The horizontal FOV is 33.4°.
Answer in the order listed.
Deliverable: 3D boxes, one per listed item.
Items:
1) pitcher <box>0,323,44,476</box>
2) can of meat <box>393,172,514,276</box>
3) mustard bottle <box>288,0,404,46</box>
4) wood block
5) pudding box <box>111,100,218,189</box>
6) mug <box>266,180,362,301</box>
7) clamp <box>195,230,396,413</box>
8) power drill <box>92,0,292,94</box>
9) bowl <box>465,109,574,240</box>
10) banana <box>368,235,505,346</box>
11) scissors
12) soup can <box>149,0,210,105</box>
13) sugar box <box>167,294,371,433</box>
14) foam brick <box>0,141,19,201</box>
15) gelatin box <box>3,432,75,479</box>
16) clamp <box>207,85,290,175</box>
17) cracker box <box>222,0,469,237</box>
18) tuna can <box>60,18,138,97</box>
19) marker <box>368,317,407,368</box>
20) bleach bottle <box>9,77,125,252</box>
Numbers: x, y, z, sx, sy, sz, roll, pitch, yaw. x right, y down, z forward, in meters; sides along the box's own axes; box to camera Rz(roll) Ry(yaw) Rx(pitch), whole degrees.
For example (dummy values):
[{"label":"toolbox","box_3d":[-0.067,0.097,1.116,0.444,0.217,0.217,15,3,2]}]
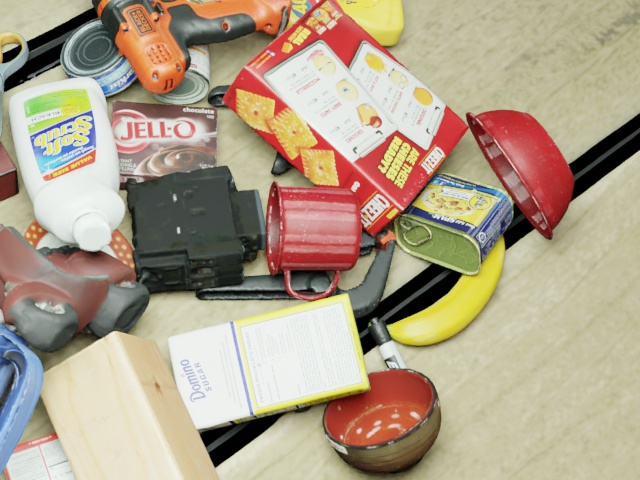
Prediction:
[{"label":"pitcher","box_3d":[-0.336,0.167,0.869,0.144,0.149,0.243,25,77,-21]},{"label":"can of meat","box_3d":[0.142,-0.020,1.125,0.102,0.057,0.083,20,52,29]},{"label":"mustard bottle","box_3d":[-0.005,-0.269,1.228,0.191,0.058,0.096,-3,63,-14]},{"label":"wood block","box_3d":[-0.154,0.194,0.931,0.090,0.090,0.206,-31,72,8]},{"label":"pudding box","box_3d":[-0.164,-0.097,1.117,0.113,0.039,0.090,4,63,-12]},{"label":"mug","box_3d":[-0.007,0.001,1.045,0.081,0.093,0.117,1,86,-11]},{"label":"clamp","box_3d":[0.003,0.064,1.078,0.209,0.036,0.164,-30,74,-21]},{"label":"power drill","box_3d":[-0.138,-0.251,1.112,0.187,0.057,0.184,-24,72,-21]},{"label":"bowl","box_3d":[0.220,-0.081,1.127,0.055,0.162,0.162,-33,74,3]},{"label":"banana","box_3d":[0.142,0.053,1.116,0.197,0.037,0.070,-37,78,-26]},{"label":"scissors","box_3d":[-0.347,-0.156,1.075,0.096,0.016,0.201,-1,39,1]},{"label":"soup can","box_3d":[-0.154,-0.207,1.157,0.068,0.069,0.102,1,64,-13]},{"label":"sugar box","box_3d":[-0.048,0.117,1.006,0.176,0.048,0.093,-14,75,2]},{"label":"foam brick","box_3d":[-0.340,-0.078,1.058,0.051,0.053,0.078,-27,73,-23]},{"label":"gelatin box","box_3d":[-0.237,0.219,0.950,0.073,0.030,0.089,-17,69,-21]},{"label":"clamp","box_3d":[-0.025,-0.144,1.173,0.171,0.039,0.120,-27,80,-25]},{"label":"cracker box","box_3d":[0.029,-0.132,1.121,0.213,0.072,0.164,43,51,-2]},{"label":"tuna can","box_3d":[-0.230,-0.195,1.131,0.086,0.033,0.086,-9,58,14]},{"label":"marker","box_3d":[0.080,0.133,1.063,0.020,0.020,0.121,-22,79,-22]},{"label":"bleach bottle","box_3d":[-0.228,-0.069,1.005,0.102,0.068,0.251,-14,36,-16]}]
